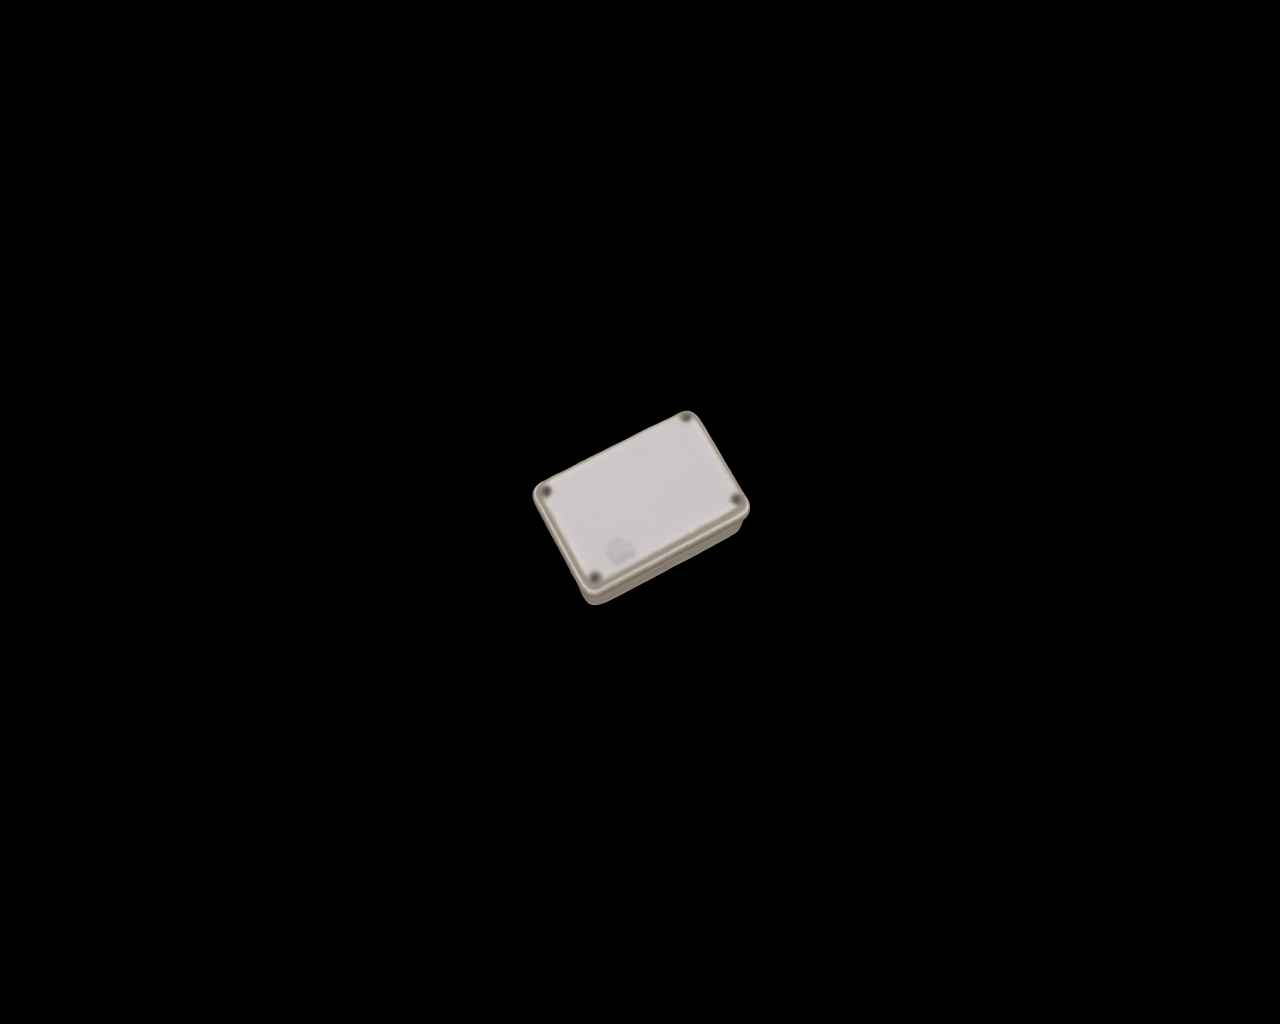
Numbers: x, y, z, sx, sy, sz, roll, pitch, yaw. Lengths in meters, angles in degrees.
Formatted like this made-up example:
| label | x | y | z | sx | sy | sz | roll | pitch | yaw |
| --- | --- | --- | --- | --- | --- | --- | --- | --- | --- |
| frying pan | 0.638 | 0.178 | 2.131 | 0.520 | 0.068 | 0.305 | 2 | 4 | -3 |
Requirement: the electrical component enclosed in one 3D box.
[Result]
| label | x | y | z | sx | sy | sz | roll | pitch | yaw |
| --- | --- | --- | --- | --- | --- | --- | --- | --- | --- |
| electrical component | 0.001 | -0.003 | 0.650 | 0.113 | 0.078 | 0.057 | -27 | -14 | -7 |
